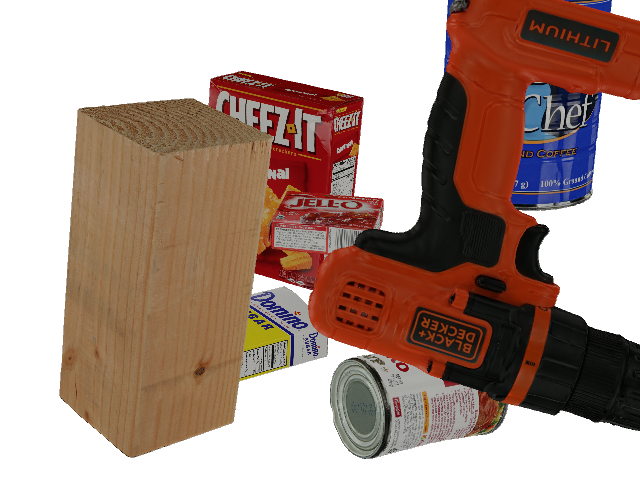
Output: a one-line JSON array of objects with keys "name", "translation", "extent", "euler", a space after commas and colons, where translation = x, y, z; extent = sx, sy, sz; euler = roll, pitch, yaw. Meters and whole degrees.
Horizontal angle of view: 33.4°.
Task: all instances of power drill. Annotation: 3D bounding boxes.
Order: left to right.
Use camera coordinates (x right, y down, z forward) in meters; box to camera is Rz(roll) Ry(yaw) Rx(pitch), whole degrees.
[{"name": "power drill", "translation": [0.104, -0.014, 0.503], "extent": [0.184, 0.188, 0.057], "euler": [17, 6, 1]}]

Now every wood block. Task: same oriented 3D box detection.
[{"name": "wood block", "translation": [-0.103, 0.022, 0.691], "extent": [0.090, 0.206, 0.090], "euler": [-12, 31, -42]}]

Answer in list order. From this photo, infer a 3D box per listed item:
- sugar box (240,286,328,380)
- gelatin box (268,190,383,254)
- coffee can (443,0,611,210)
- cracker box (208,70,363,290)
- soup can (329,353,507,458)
[{"name": "sugar box", "translation": [-0.090, 0.100, 1.069], "extent": [0.176, 0.048, 0.093], "euler": [-16, 33, -26]}, {"name": "gelatin box", "translation": [0.006, -0.016, 0.918], "extent": [0.089, 0.030, 0.073], "euler": [6, 24, 9]}, {"name": "coffee can", "translation": [0.129, -0.101, 0.683], "extent": [0.103, 0.140, 0.103], "euler": [1, 20, 0]}, {"name": "cracker box", "translation": [-0.047, -0.066, 1.187], "extent": [0.164, 0.214, 0.072], "euler": [16, 24, 27]}, {"name": "soup can", "translation": [0.065, 0.105, 0.718], "extent": [0.102, 0.068, 0.069], "euler": [-5, 3, -32]}]
